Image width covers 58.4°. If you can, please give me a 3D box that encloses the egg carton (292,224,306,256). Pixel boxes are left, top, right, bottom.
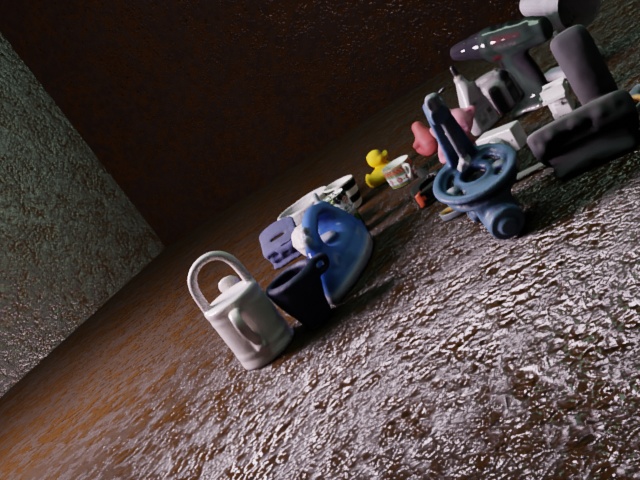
[{"bbox_3d":[0.005,-0.023,1.316,0.150,0.069,0.107,-36,13,-7],"label":"egg carton"}]

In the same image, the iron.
[{"bbox_3d":[0.010,0.004,1.046,0.118,0.141,0.258,-30,14,18],"label":"iron"}]

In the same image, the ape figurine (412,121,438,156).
[{"bbox_3d":[0.272,-0.269,1.489,0.077,0.092,0.076,-29,14,23],"label":"ape figurine"}]

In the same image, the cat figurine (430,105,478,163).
[{"bbox_3d":[0.300,-0.247,1.282,0.067,0.118,0.127,-43,15,-31],"label":"cat figurine"}]

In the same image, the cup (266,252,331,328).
[{"bbox_3d":[-0.016,0.085,0.923,0.118,0.095,0.091,-39,14,-18],"label":"cup"}]

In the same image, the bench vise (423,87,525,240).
[{"bbox_3d":[0.195,-0.111,0.822,0.121,0.220,0.207,-36,13,-5],"label":"bench vise"}]

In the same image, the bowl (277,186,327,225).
[{"bbox_3d":[-0.031,-0.073,1.575,0.167,0.075,0.167,-33,13,9],"label":"bowl"}]

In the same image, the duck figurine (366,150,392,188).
[{"bbox_3d":[0.156,-0.199,1.541,0.105,0.086,0.077,-40,14,-21],"label":"duck figurine"}]

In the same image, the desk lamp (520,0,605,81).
[{"bbox_3d":[0.549,-0.484,1.299,0.118,0.214,0.203,-36,13,-7],"label":"desk lamp"}]

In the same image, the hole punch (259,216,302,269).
[{"bbox_3d":[-0.091,0.004,1.413,0.108,0.091,0.101,-33,13,7],"label":"hole punch"}]

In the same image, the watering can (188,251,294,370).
[{"bbox_3d":[-0.139,0.105,0.930,0.101,0.194,0.172,-41,14,-24],"label":"watering can"}]

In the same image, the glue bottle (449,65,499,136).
[{"bbox_3d":[0.353,-0.337,1.350,0.078,0.173,0.037,-40,14,-20],"label":"glue bottle"}]

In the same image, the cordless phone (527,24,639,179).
[{"bbox_3d":[0.353,-0.196,0.815,0.147,0.185,0.094,-28,15,27],"label":"cordless phone"}]

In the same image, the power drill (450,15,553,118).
[{"bbox_3d":[0.421,-0.383,1.267,0.229,0.208,0.076,-19,21,50],"label":"power drill"}]

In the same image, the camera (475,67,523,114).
[{"bbox_3d":[0.429,-0.373,1.454,0.136,0.101,0.143,-22,18,43],"label":"camera"}]
